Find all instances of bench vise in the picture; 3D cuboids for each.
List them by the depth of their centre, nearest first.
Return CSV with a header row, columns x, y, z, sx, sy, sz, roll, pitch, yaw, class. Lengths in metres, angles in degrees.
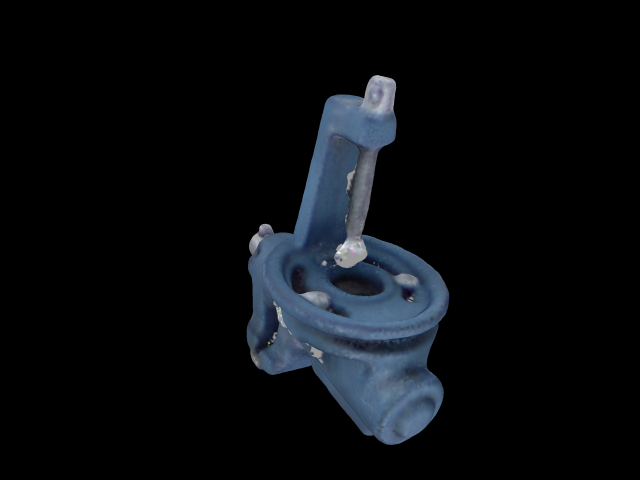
x,y,z,sx,sy,sz,roll,pitch,yaw,class
-0.004,0.004,0.391,0.206,0.220,0.122,11,18,39,bench vise
